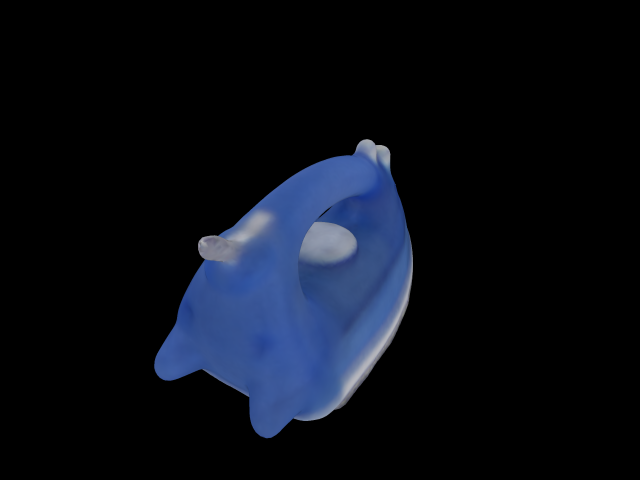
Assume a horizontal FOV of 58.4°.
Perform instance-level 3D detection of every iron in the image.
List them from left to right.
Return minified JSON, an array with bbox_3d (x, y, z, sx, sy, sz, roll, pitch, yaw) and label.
[{"bbox_3d":[0.004,0.001,0.400,0.118,0.141,0.259,20,40,26],"label":"iron"}]
